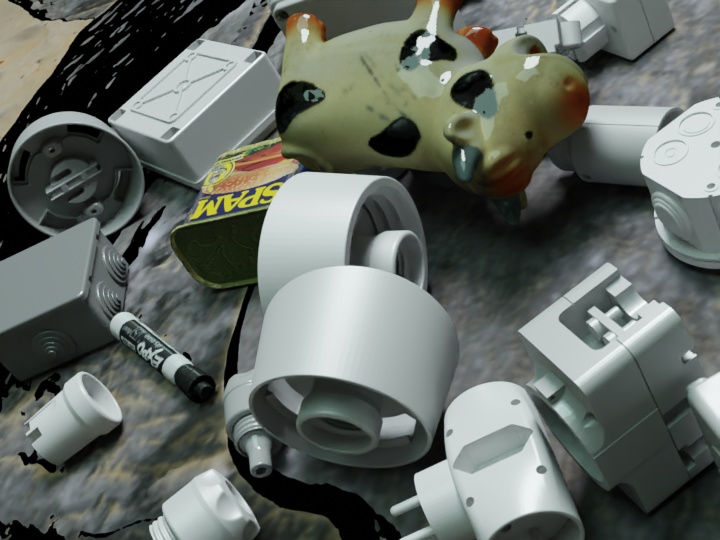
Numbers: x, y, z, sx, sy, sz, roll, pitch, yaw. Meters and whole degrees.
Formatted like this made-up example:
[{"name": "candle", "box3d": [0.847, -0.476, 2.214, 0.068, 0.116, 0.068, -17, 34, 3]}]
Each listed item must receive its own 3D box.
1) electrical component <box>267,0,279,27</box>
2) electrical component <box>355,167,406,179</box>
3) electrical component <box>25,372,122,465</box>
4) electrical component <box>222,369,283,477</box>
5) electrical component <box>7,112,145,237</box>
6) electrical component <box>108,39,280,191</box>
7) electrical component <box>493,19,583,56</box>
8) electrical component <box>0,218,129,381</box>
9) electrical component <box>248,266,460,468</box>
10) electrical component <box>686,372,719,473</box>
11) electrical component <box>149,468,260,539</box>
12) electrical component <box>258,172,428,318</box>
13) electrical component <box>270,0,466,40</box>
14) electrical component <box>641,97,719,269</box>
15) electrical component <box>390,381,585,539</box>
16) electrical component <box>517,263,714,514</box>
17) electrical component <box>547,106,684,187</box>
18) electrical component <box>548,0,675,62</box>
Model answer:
[{"name": "electrical component", "box3d": [-0.036, -0.222, 0.860, 0.059, 0.095, 0.053, -12, 41, 27]}, {"name": "electrical component", "box3d": [0.007, -0.085, 0.713, 0.040, 0.046, 0.040, -20, 38, 17]}, {"name": "electrical component", "box3d": [-0.176, 0.091, 0.657, 0.046, 0.040, 0.040, -39, 36, 3]}, {"name": "electrical component", "box3d": [-0.055, 0.084, 0.578, 0.035, 0.035, 0.061, -25, 40, 11]}, {"name": "electrical component", "box3d": [-0.220, -0.073, 0.829, 0.099, 0.099, 0.064, -36, 30, -3]}, {"name": "electrical component", "box3d": [-0.125, -0.124, 0.848, 0.108, 0.056, 0.109, -46, 38, -17]}, {"name": "electrical component", "box3d": [0.105, -0.119, 0.661, 0.066, 0.055, 0.048, -7, -1, 20]}, {"name": "electrical component", "box3d": [-0.212, 0.022, 0.754, 0.100, 0.048, 0.099, -24, 37, 13]}, {"name": "electrical component", "box3d": [-0.004, 0.052, 0.524, 0.099, 0.099, 0.064, -8, 50, 30]}, {"name": "electrical component", "box3d": [0.185, 0.058, 0.405, 0.096, 0.061, 0.061, -30, 36, 4]}, {"name": "electrical component", "box3d": [-0.085, 0.133, 0.537, 0.062, 0.043, 0.043, -38, 37, -5]}, {"name": "electrical component", "box3d": [0.000, 0.000, 0.576, 0.060, 0.108, 0.108, -1, 47, 28]}, {"name": "electrical component", "box3d": [0.011, -0.168, 0.753, 0.109, 0.108, 0.056, -12, 39, 26]}, {"name": "electrical component", "box3d": [0.182, -0.044, 0.532, 0.080, 0.051, 0.080, -20, 38, 17]}, {"name": "electrical component", "box3d": [0.050, 0.099, 0.475, 0.079, 0.043, 0.077, -27, 37, 10]}, {"name": "electrical component", "box3d": [0.107, 0.052, 0.446, 0.056, 0.089, 0.050, -37, 37, -5]}, {"name": "electrical component", "box3d": [0.138, -0.070, 0.601, 0.081, 0.043, 0.043, 10, 54, 43]}, {"name": "electrical component", "box3d": [0.148, -0.160, 0.693, 0.077, 0.047, 0.066, -39, 36, -8]}]
